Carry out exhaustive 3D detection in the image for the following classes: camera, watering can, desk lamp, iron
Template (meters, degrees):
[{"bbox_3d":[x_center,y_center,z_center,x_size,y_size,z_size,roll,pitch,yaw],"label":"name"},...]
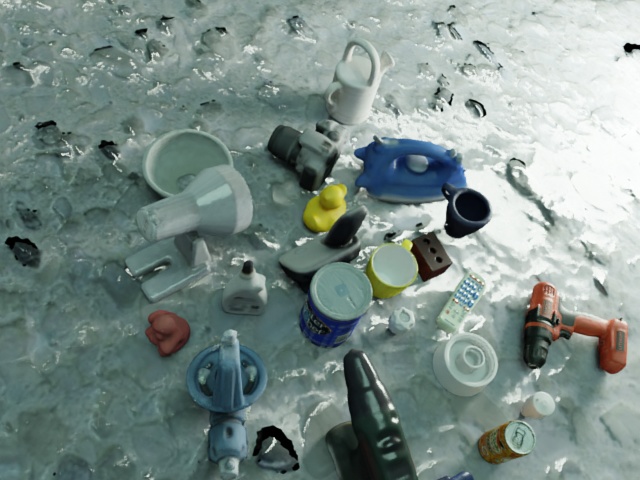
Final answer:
[{"bbox_3d":[-0.026,-0.197,1.172,0.136,0.101,0.143,29,59,6],"label":"camera"},{"bbox_3d":[0.083,-0.352,1.228,0.101,0.194,0.173,30,60,7],"label":"watering can"},{"bbox_3d":[-0.222,-0.014,0.964,0.204,0.213,0.117,-31,71,-25],"label":"desk lamp"},{"bbox_3d":[0.204,-0.157,1.173,0.258,0.141,0.118,4,60,-9],"label":"iron"}]

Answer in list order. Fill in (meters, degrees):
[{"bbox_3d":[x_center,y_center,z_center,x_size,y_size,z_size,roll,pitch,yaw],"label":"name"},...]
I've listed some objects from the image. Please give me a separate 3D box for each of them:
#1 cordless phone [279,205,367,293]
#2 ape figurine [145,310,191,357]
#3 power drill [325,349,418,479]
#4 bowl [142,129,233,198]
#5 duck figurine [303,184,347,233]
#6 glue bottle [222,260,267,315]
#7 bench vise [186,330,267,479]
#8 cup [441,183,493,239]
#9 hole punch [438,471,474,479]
[{"bbox_3d":[0.009,0.004,1.017,0.148,0.185,0.094,-30,70,-24],"label":"cordless phone"},{"bbox_3d":[-0.251,0.147,0.938,0.076,0.092,0.078,0,61,-11],"label":"ape figurine"},{"bbox_3d":[0.070,0.296,0.851,0.076,0.208,0.229,-16,65,-19],"label":"power drill"},{"bbox_3d":[-0.252,-0.128,1.102,0.167,0.074,0.167,5,60,-9],"label":"bowl"},{"bbox_3d":[0.015,-0.069,1.117,0.077,0.086,0.105,40,61,12],"label":"duck figurine"},{"bbox_3d":[-0.122,0.077,0.956,0.078,0.173,0.037,7,60,-7],"label":"glue bottle"},{"bbox_3d":[-0.124,0.230,0.842,0.122,0.219,0.207,-17,65,-19],"label":"bench vise"},{"bbox_3d":[0.278,-0.053,1.157,0.092,0.095,0.117,-35,73,-26],"label":"cup"},{"bbox_3d":[0.201,0.420,0.876,0.109,0.091,0.101,-22,67,-22],"label":"hole punch"}]
